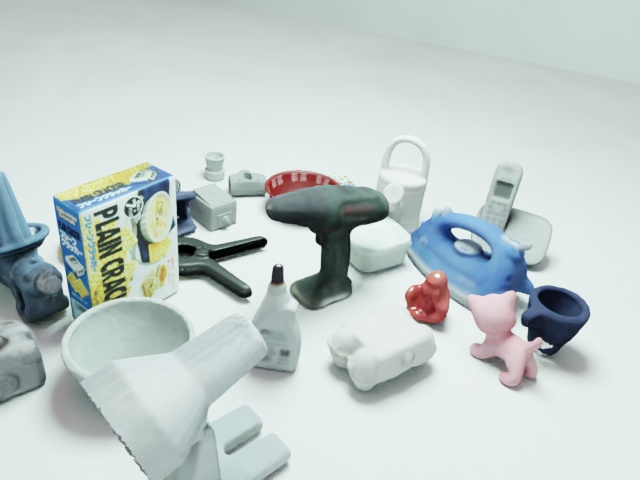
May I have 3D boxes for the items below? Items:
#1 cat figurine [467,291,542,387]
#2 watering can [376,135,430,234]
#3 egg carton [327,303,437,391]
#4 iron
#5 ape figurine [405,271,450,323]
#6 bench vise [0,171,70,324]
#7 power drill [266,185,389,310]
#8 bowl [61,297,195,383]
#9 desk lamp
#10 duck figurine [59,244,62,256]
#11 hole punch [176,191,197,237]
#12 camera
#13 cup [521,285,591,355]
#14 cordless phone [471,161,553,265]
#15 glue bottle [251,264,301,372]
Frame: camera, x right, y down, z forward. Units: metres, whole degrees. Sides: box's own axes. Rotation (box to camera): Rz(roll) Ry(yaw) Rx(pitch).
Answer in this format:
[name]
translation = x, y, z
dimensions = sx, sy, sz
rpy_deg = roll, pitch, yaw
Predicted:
[cat figurine]
translation = 0.275, 0.134, 0.856
dimensions = 0.067, 0.118, 0.127
rpy_deg = -16, 40, -32
[watering can]
translation = 0.165, -0.112, 1.143
dimensions = 0.101, 0.194, 0.172
rpy_deg = 4, 33, -5
[egg carton]
translation = 0.091, 0.154, 0.832
dimensions = 0.151, 0.069, 0.107
rpy_deg = -17, 40, -33
[iron]
translation = 0.257, 0.012, 1.018
dimensions = 0.119, 0.141, 0.257
rpy_deg = -22, 43, -37
[ape figurine]
translation = 0.182, 0.089, 0.931
dimensions = 0.076, 0.092, 0.077
rpy_deg = -12, 37, -27
[bench vise]
translation = -0.433, -0.004, 0.834
dimensions = 0.207, 0.220, 0.122
rpy_deg = 18, 34, 17
[power drill]
translation = 0.008, 0.003, 0.920
dimensions = 0.230, 0.208, 0.075
rpy_deg = -19, 41, -34
[bowl]
translation = -0.250, 0.154, 0.760
dimensions = 0.167, 0.075, 0.167
rpy_deg = 5, 33, -3
[desk lamp]
translation = -0.132, 0.186, 0.605
dimensions = 0.204, 0.213, 0.117
rpy_deg = -23, 43, -38
[duck figurine]
translation = -0.402, -0.009, 0.971
dimensions = 0.104, 0.086, 0.078
rpy_deg = 31, 40, 33
[hole punch]
translation = -0.295, -0.060, 1.066
dimensions = 0.109, 0.091, 0.100
rpy_deg = -21, 42, -37
[camera]
translation = -0.443, 0.137, 0.723
dimensions = 0.143, 0.101, 0.136
rpy_deg = -19, 41, -35
[cup]
translation = 0.350, 0.135, 0.891
dimensions = 0.118, 0.095, 0.091
rpy_deg = -11, 37, -26
[cordless phone]
translation = 0.379, -0.052, 1.101
dimensions = 0.147, 0.185, 0.094
rpy_deg = 16, 34, 13
[glue bottle]
translation = -0.060, 0.105, 0.783
dimensions = 0.078, 0.173, 0.037
rpy_deg = 9, 33, 3
